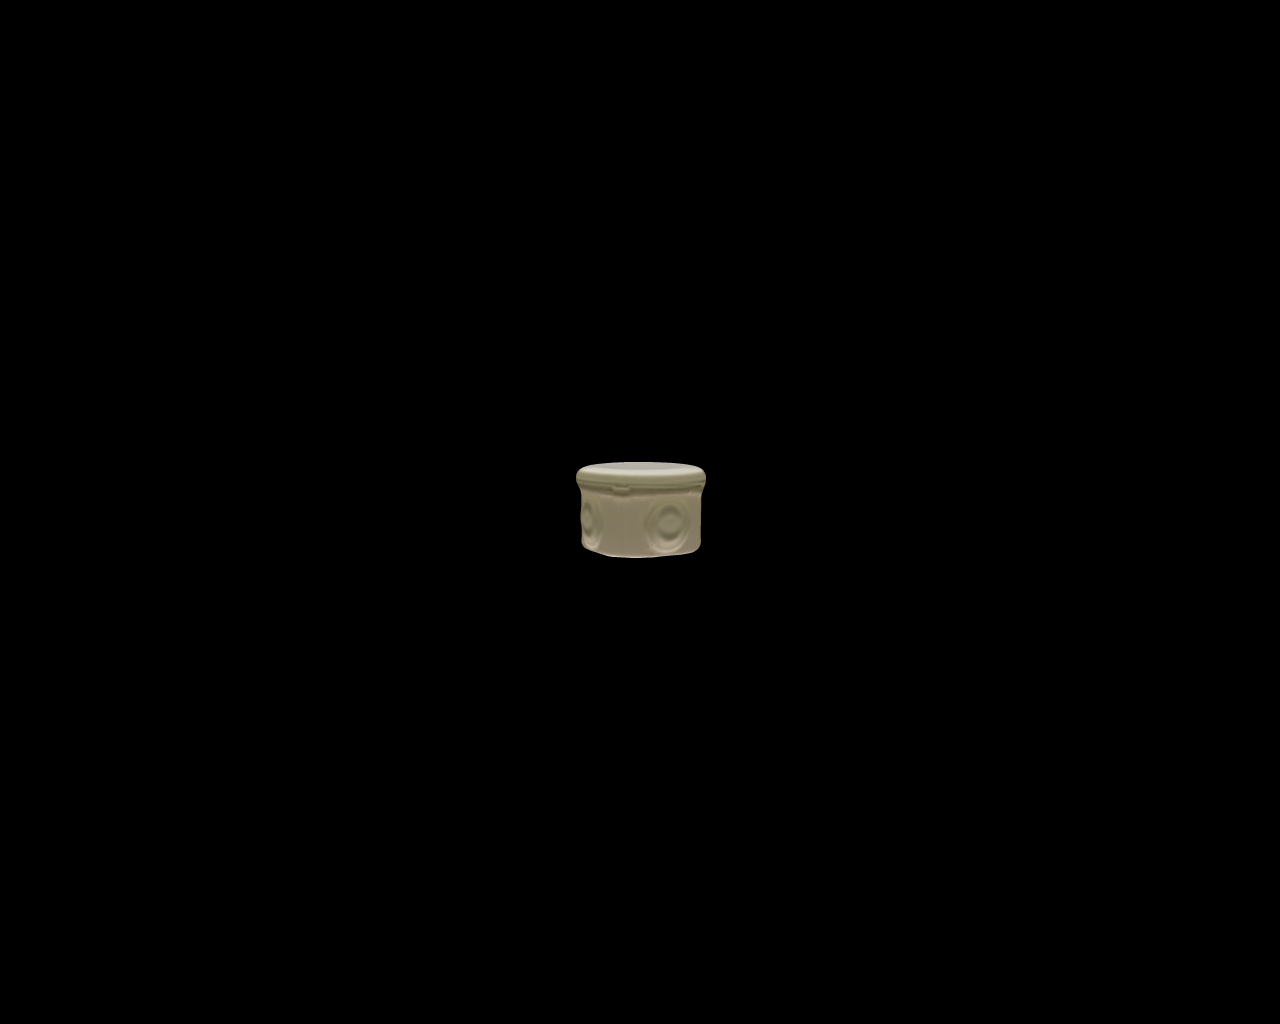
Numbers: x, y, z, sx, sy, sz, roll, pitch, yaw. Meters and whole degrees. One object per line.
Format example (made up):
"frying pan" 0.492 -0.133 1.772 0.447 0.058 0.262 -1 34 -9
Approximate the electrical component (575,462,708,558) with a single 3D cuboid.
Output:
"electrical component" 0.001 -0.003 0.650 0.080 0.051 0.080 0 7 0
